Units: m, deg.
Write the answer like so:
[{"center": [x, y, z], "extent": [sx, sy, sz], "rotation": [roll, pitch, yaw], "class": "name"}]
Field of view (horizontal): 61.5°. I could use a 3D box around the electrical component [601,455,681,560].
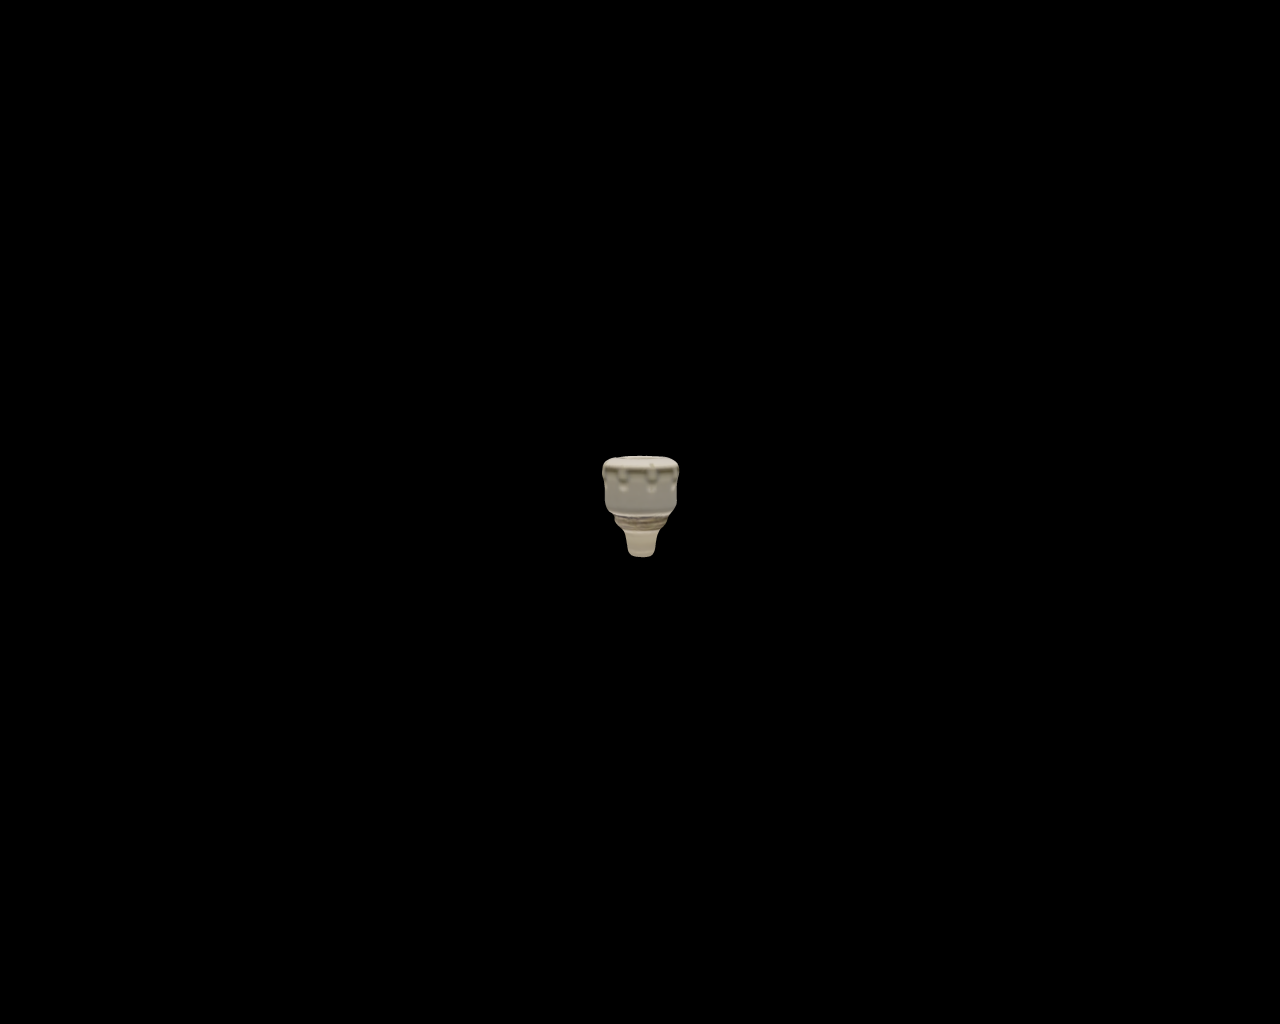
[{"center": [0.001, -0.003, 0.650], "extent": [0.048, 0.062, 0.048], "rotation": [0, 8, 0], "class": "electrical component"}]
